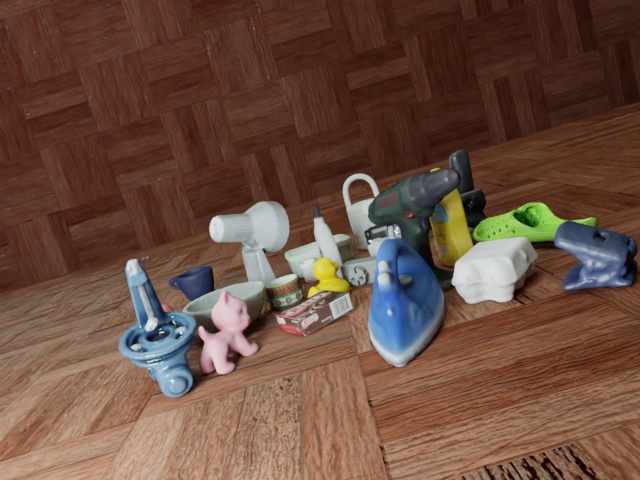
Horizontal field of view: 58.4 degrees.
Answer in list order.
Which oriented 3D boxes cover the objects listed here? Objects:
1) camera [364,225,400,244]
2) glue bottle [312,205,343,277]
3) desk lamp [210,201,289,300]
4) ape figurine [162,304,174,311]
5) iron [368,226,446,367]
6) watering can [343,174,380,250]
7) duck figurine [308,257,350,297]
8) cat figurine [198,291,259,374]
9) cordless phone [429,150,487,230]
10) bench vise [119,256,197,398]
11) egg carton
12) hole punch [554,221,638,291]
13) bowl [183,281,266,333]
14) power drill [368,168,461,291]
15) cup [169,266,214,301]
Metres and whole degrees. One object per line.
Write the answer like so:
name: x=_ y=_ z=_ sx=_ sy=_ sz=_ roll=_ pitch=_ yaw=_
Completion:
camera: x=0.176 y=-0.025 z=1.384 sx=0.136 sy=0.101 sz=0.143 roll=-16 pitch=10 yaw=4
glue bottle: x=0.012 y=0.005 z=1.284 sx=0.037 sy=0.173 sz=0.078 roll=-19 pitch=10 yaw=-13
desk lamp: x=-0.157 y=0.029 z=1.311 sx=0.117 sy=0.214 sz=0.204 roll=-6 pitch=15 yaw=46
ape figurine: x=-0.294 y=0.168 z=1.127 sx=0.078 sy=0.092 sz=0.076 roll=-20 pitch=11 yaw=-19
iron: x=0.113 y=0.069 z=0.851 sx=0.118 sy=0.141 sz=0.258 roll=-14 pitch=10 yaw=14
watering can: x=0.124 y=-0.079 z=1.498 sx=0.101 sy=0.194 sz=0.172 roll=-21 pitch=11 yaw=-24
duck figurine: x=0.010 y=0.079 z=1.133 sx=0.077 sy=0.086 sz=0.105 roll=-9 pitch=13 yaw=39
cat figurine: x=-0.158 y=0.145 z=0.954 sx=0.067 sy=0.118 sz=0.128 roll=-11 pitch=12 yaw=31
cordless phone: x=0.323 y=-0.116 z=1.398 sx=0.148 sy=0.185 sz=0.094 roll=-21 pitch=11 yaw=-23
bench vise: x=-0.281 y=0.134 z=0.922 sx=0.122 sy=0.220 sz=0.206 roll=-25 pitch=13 yaw=-37
egg carton: x=0.280 y=0.046 z=0.910 sx=0.107 sy=0.069 sz=0.151 roll=-9 pitch=13 yaw=38
hole punch: x=0.398 y=0.015 z=0.824 sx=0.100 sy=0.091 sz=0.109 roll=-10 pitch=12 yaw=34
bowl: x=-0.178 y=0.143 z=1.124 sx=0.167 sy=0.075 sz=0.167 roll=-16 pitch=10 yaw=3
power drill: x=0.181 y=-0.016 z=1.012 sx=0.076 sy=0.208 sz=0.228 roll=-23 pitch=12 yaw=-32
cup: x=-0.304 y=0.123 z=1.385 sx=0.117 sy=0.095 sz=0.092 roll=-14 pitch=10 yaw=15
